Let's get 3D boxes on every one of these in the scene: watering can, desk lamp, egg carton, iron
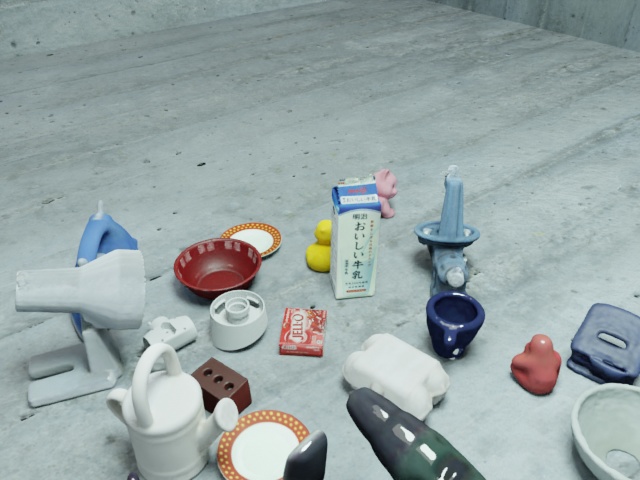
[{"bbox_3d":[-0.191,0.214,0.731,0.173,0.194,0.100,-4,35,-6],"label":"watering can"},{"bbox_3d":[-0.348,0.122,0.847,0.203,0.214,0.117,-13,37,-18],"label":"desk lamp"},{"bbox_3d":[0.111,0.205,0.854,0.149,0.069,0.107,26,42,32],"label":"egg carton"},{"bbox_3d":[-0.397,0.047,1.017,0.118,0.141,0.258,-4,35,-6],"label":"iron"}]

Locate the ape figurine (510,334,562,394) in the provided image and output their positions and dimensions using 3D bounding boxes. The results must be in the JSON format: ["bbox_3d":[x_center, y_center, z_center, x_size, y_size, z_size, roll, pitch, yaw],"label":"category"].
[{"bbox_3d":[0.332,0.181,0.870,0.077,0.092,0.076,4,35,6],"label":"ape figurine"}]

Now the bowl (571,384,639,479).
[{"bbox_3d":[0.408,0.275,0.750,0.167,0.075,0.167,0,35,0],"label":"bowl"}]

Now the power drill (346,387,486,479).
[{"bbox_3d":[0.113,0.288,0.614,0.228,0.208,0.076,29,44,35],"label":"power drill"}]

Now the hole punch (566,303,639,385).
[{"bbox_3d":[0.455,0.167,0.891,0.108,0.091,0.101,25,42,31],"label":"hole punch"}]

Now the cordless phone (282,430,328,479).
[{"bbox_3d":[-0.044,0.294,0.625,0.093,0.185,0.148,25,42,31],"label":"cordless phone"}]

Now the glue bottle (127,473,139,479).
[{"bbox_3d":[-0.186,0.305,0.620,0.037,0.173,0.078,1,35,2],"label":"glue bottle"}]

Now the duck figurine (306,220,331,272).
[{"bbox_3d":[0.010,0.004,1.127,0.077,0.086,0.105,9,36,13],"label":"duck figurine"}]

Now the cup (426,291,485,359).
[{"bbox_3d":[0.208,0.151,0.909,0.091,0.095,0.118,10,36,14],"label":"cup"}]

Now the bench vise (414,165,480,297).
[{"bbox_3d":[0.246,-0.009,1.030,0.121,0.220,0.207,-9,36,-12],"label":"bench vise"}]

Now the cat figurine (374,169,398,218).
[{"bbox_3d":[0.126,-0.101,1.250,0.067,0.118,0.128,20,40,27],"label":"cat figurine"}]
